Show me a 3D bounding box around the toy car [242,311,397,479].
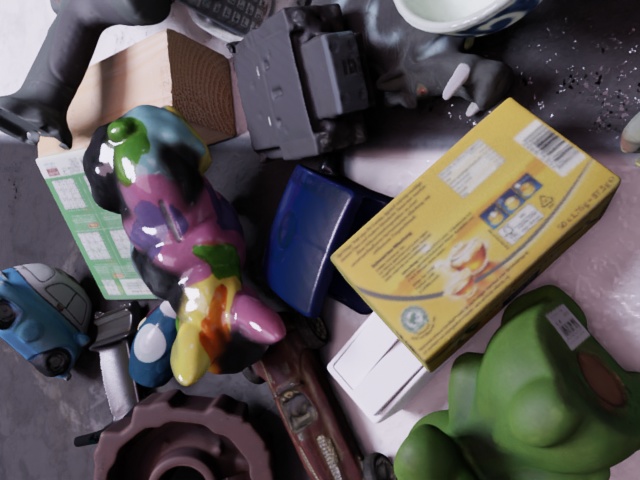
[{"bbox_3d":[-0.007,0.158,0.474,0.089,0.053,0.202,-33,71,22],"label":"toy car"}]

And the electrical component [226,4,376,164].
[{"bbox_3d":[-0.015,-0.126,0.444,0.134,0.058,0.114,1,111,55],"label":"electrical component"}]

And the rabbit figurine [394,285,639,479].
[{"bbox_3d":[0.119,0.138,0.358,0.121,0.159,0.170,48,126,13],"label":"rabbit figurine"}]

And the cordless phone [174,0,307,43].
[{"bbox_3d":[-0.088,-0.258,0.464,0.089,0.184,0.146,32,104,32],"label":"cordless phone"}]

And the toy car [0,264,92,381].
[{"bbox_3d":[-0.331,0.082,0.635,0.109,0.161,0.103,16,52,38],"label":"toy car"}]

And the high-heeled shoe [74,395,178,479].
[{"bbox_3d":[-0.171,0.283,0.572,0.145,0.086,0.248,-10,102,0],"label":"high-heeled shoe"}]

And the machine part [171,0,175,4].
[{"bbox_3d":[-0.241,-0.321,0.619,0.243,0.079,0.079,29,102,29],"label":"machine part"}]

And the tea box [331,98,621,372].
[{"bbox_3d":[0.104,-0.002,0.373,0.169,0.068,0.098,-41,65,-1],"label":"tea box"}]

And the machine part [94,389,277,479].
[{"bbox_3d":[-0.123,0.225,0.498,0.179,0.056,0.179,0,92,1],"label":"machine part"}]

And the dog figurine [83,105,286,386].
[{"bbox_3d":[-0.109,0.009,0.448,0.108,0.191,0.219,-25,45,-12],"label":"dog figurine"}]

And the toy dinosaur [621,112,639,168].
[{"bbox_3d":[0.253,-0.226,0.255,0.192,0.131,0.404,13,104,0],"label":"toy dinosaur"}]

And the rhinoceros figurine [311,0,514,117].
[{"bbox_3d":[0.067,-0.165,0.432,0.191,0.073,0.112,32,103,28],"label":"rhinoceros figurine"}]

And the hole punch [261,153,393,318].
[{"bbox_3d":[-0.001,-0.001,0.458,0.116,0.092,0.142,25,104,33],"label":"hole punch"}]

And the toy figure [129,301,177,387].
[{"bbox_3d":[-0.150,0.079,0.561,0.064,0.058,0.154,24,101,-10],"label":"toy figure"}]

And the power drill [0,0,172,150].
[{"bbox_3d":[-0.255,-0.195,0.527,0.232,0.085,0.207,15,71,34],"label":"power drill"}]

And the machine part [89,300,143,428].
[{"bbox_3d":[-0.223,0.143,0.610,0.084,0.039,0.139,-16,78,24],"label":"machine part"}]
